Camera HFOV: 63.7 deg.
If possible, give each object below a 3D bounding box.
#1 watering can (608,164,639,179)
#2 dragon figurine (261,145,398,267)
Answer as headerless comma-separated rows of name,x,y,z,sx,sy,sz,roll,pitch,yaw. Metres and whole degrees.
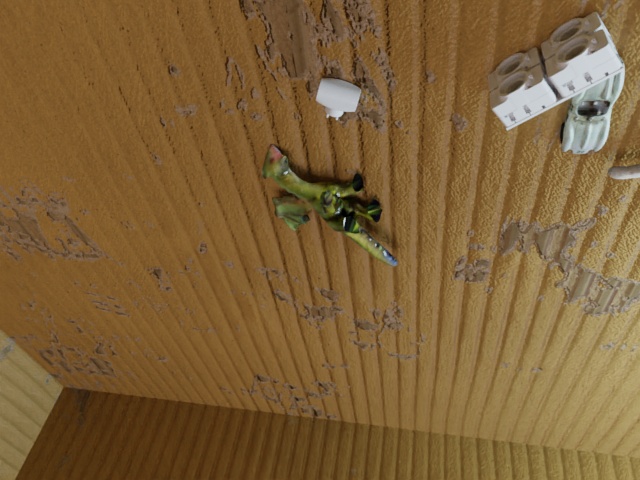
watering can,0.709,-0.152,0.878,0.348,0.106,0.219,8,139,6
dragon figurine,0.004,-0.061,1.207,0.242,0.124,0.403,2,140,40
